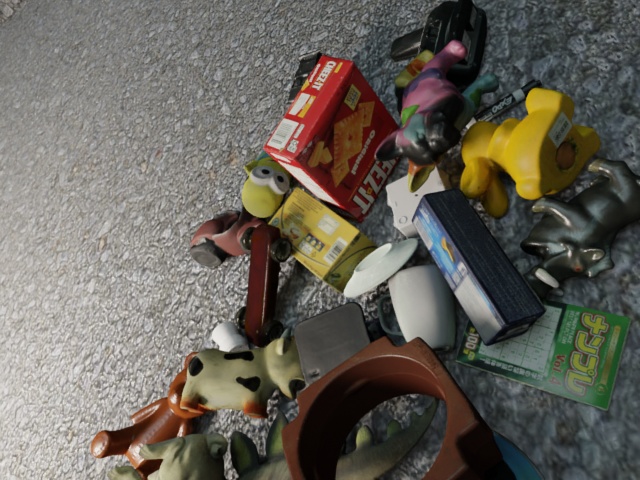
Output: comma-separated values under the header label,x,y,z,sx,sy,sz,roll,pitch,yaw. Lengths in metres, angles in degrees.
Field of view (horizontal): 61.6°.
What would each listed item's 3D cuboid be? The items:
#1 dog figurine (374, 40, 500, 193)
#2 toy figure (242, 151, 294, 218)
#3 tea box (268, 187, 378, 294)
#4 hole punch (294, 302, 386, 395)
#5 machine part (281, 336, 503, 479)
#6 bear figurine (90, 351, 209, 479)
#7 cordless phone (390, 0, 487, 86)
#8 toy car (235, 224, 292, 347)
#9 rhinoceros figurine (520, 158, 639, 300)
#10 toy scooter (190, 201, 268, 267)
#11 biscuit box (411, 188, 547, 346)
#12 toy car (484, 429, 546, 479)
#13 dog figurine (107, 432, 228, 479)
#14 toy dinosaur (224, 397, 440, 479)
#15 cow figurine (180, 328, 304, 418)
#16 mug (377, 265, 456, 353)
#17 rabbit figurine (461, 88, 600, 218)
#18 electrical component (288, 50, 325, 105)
label,x,y,z,sx,sy,sz,roll,pitch,yaw
dog figurine,0.148,-0.174,0.785,0.219,0.108,0.192,-55,24,-17
toy figure,-0.085,-0.108,0.950,0.082,0.089,0.180,5,30,1
tea box,-0.002,-0.003,0.865,0.098,0.068,0.170,-51,47,1
hole punch,0.037,0.159,0.739,0.142,0.092,0.116,-22,62,18
machine part,0.070,0.217,0.572,0.201,0.087,0.202,-35,30,2
bear figurine,-0.236,0.278,0.841,0.120,0.132,0.196,41,97,19
cordless phone,0.184,-0.322,0.918,0.184,0.088,0.146,-4,64,46
toy car,-0.089,0.073,0.863,0.089,0.053,0.202,15,106,40
rhinoceros figurine,0.316,-0.009,0.650,0.190,0.073,0.112,-43,60,6
toy scooter,-0.154,-0.026,0.981,0.184,0.075,0.135,-13,50,33
biscuit box,0.190,0.027,0.671,0.063,0.059,0.203,-13,57,-19
toy car,0.165,0.291,0.560,0.161,0.102,0.109,-43,31,-7
dog figurine,-0.171,0.355,0.661,0.172,0.121,0.191,-40,50,22
toy dinosaur,-0.039,0.328,0.690,0.472,0.105,0.199,-26,50,16
cow figurine,-0.100,0.196,0.796,0.195,0.085,0.127,0,70,8
mug,0.129,0.098,0.712,0.110,0.080,0.107,-20,63,22
rabbit figurine,0.260,-0.112,0.733,0.173,0.121,0.162,30,94,55
electrical component,0.000,-0.254,0.971,0.058,0.114,0.134,-8,60,34
